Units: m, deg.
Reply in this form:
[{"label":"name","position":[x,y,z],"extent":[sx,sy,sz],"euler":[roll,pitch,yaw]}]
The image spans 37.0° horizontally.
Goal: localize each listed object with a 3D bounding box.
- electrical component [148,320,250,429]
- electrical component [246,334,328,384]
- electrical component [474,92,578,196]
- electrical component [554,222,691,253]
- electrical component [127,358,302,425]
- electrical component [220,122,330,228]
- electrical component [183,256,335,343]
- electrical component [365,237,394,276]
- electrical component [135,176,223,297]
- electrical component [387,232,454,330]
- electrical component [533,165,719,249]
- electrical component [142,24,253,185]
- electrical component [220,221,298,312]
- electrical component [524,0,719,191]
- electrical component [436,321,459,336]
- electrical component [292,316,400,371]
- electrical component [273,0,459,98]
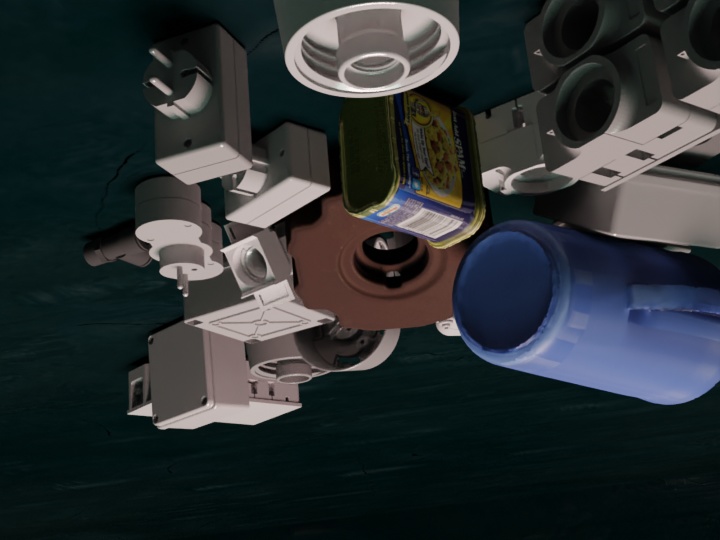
[{"label":"electrical component","position":[-0.177,0.110,1.173],"extent":[0.056,0.108,0.109],"euler":[11,154,-43]},{"label":"electrical component","position":[-0.077,0.095,1.224],"extent":[0.108,0.060,0.108],"euler":[-4,160,-2]},{"label":"electrical component","position":[0.128,-0.090,0.776],"extent":[0.089,0.055,0.050],"euler":[-18,156,32]},{"label":"electrical component","position":[0.240,-0.029,0.980],"extent":[0.100,0.048,0.100],"euler":[9,156,-33]},{"label":"electrical component","position":[-0.180,0.145,1.333],"extent":[0.186,0.060,0.105],"euler":[12,154,-39]},{"label":"electrical component","position":[-0.077,-0.072,0.787],"extent":[0.076,0.047,0.083],"euler":[12,154,-39]},{"label":"electrical component","position":[-0.097,0.025,1.034],"extent":[0.109,0.056,0.109],"euler":[-17,157,29]},{"label":"electrical component","position":[0.000,0.000,0.994],"extent":[0.047,0.055,0.055],"euler":[-9,160,19]},{"label":"electrical component","position":[-0.147,-0.016,0.885],"extent":[0.052,0.073,0.138],"euler":[-6,160,2]},{"label":"electrical component","position":[0.063,0.008,0.968],"extent":[0.061,0.096,0.062],"euler":[-10,163,13]},{"label":"electrical component","position":[0.208,-0.055,0.825],"extent":[0.109,0.056,0.109],"euler":[5,-171,-26]},{"label":"electrical component","position":[-0.103,-0.106,0.638],"extent":[0.047,0.083,0.076],"euler":[-13,159,19]},{"label":"electrical component","position":[-0.077,-0.011,0.918],"extent":[0.042,0.081,0.064],"euler":[-21,-176,39]},{"label":"electrical component","position":[0.177,-0.132,0.601],"extent":[0.060,0.105,0.186],"euler":[10,155,-34]},{"label":"electrical component","position":[0.128,0.038,1.127],"extent":[0.095,0.053,0.059],"euler":[-1,159,-12]},{"label":"electrical component","position":[-0.011,0.054,1.077],"extent":[0.099,0.099,0.064],"euler":[-15,164,25]},{"label":"electrical component","position":[0.005,-0.137,0.609],"extent":[0.108,0.060,0.108],"euler":[-5,160,-2]}]
